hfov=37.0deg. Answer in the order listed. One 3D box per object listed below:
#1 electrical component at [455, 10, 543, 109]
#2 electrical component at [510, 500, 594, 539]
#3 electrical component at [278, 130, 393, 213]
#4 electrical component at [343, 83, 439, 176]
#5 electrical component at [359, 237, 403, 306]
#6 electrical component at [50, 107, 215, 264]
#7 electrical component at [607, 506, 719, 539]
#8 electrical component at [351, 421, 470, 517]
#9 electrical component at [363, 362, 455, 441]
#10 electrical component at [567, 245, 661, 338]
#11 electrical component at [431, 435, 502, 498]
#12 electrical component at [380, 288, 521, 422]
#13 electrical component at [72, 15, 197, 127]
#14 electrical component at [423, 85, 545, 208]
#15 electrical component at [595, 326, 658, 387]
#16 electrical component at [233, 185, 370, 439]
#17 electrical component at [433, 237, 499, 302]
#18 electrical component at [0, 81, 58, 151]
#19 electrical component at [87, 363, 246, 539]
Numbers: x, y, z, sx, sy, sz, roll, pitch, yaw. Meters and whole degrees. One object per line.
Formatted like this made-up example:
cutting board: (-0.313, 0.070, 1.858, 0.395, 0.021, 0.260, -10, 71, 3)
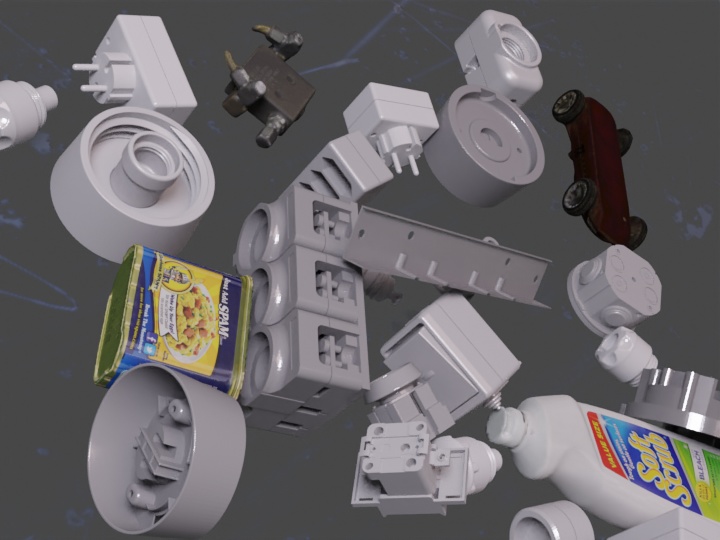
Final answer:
electrical component: (0.141, -0.209, 1.077, 0.054, 0.059, 0.095, 4, 59, -35)
electrical component: (0.169, 0.238, 0.795, 0.074, 0.052, 0.138, -1, 62, -38)
electrical component: (-0.008, -0.070, 0.850, 0.076, 0.083, 0.047, -30, 81, -45)
electrical component: (0.032, -0.115, 0.938, 0.066, 0.047, 0.076, 3, 59, -36)
electrical component: (0.000, 0.000, 0.839, 0.078, 0.040, 0.040, 39, 45, -10)
electrical component: (-0.154, -0.064, 0.751, 0.108, 0.060, 0.108, 19, 51, -26)
electrical component: (0.234, 0.235, 0.824, 0.047, 0.083, 0.075, 28, 48, -19)
electrical component: (0.031, 0.136, 0.740, 0.063, 0.081, 0.042, 66, 25, -45)
electrical component: (0.032, 0.102, 0.791, 0.066, 0.048, 0.055, -25, 85, -44)
electrical component: (0.237, 0.021, 0.997, 0.080, 0.051, 0.080, 19, 51, -26)
electrical component: (0.080, 0.145, 0.799, 0.062, 0.048, 0.048, 0, 61, -45)
electrical component: (0.071, 0.074, 0.825, 0.096, 0.062, 0.061, 50, 44, 5)
electrical component: (-0.176, -0.142, 0.798, 0.076, 0.047, 0.083, -9, 67, -41)
electrical component: (0.107, -0.107, 0.980, 0.108, 0.060, 0.108, 20, 51, -26)
electrical component: (0.246, 0.084, 0.967, 0.062, 0.043, 0.043, 39, 45, -11)
electrical component: (-0.047, 0.028, 0.748, 0.062, 0.089, 0.150, 16, 52, -28)
electrical component: (0.091, -0.005, 0.896, 0.048, 0.062, 0.048, 20, 51, -26)
electrical component: (-0.235, -0.109, 0.733, 0.043, 0.043, 0.062, 50, 43, 2)
electrical component: (-0.114, 0.110, 0.639, 0.064, 0.099, 0.099, 23, 49, -32)
